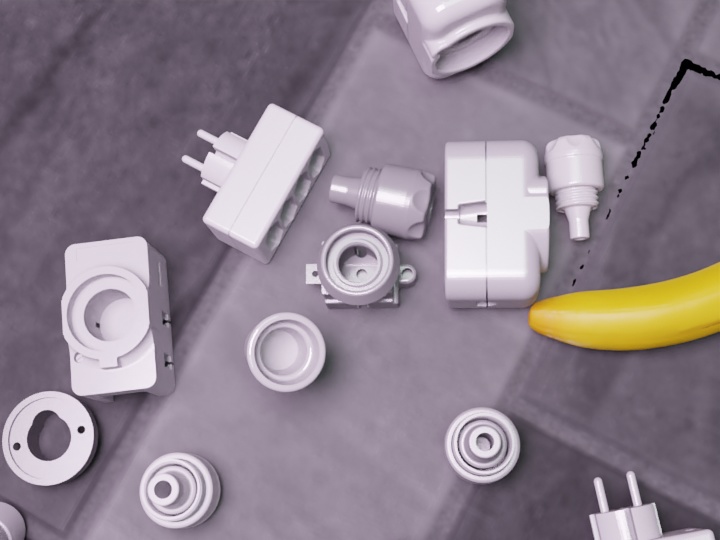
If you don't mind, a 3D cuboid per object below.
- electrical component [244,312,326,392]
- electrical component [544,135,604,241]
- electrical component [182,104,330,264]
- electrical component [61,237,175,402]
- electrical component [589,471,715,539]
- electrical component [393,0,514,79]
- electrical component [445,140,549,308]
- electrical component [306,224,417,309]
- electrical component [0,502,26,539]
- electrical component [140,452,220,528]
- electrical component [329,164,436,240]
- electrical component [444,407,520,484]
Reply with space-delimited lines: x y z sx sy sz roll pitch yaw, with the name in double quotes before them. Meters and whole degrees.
"electrical component" -0.047 0.047 0.626 0.044 0.065 0.044 0 88 -12
"electrical component" 0.131 -0.049 0.650 0.035 0.035 0.061 -3 80 3
"electrical component" -0.072 -0.060 0.660 0.076 0.047 0.083 28 81 9
"electrical component" -0.144 0.030 0.641 0.050 0.055 0.089 -7 78 2
"electrical component" 0.150 0.151 0.599 0.083 0.047 0.075 -11 77 2
"electrical component" 0.055 -0.157 0.647 0.054 0.095 0.059 -24 78 -1
"electrical component" 0.081 -0.027 0.637 0.059 0.053 0.095 0 78 7
"electrical component" 0.000 0.000 0.638 0.066 0.055 0.048 -1 78 4
"electrical component" -0.217 0.158 0.614 0.044 0.065 0.044 0 96 0
"electrical component" -0.105 0.126 0.615 0.043 0.062 0.043 -1 78 4
"electrical component" 0.013 -0.044 0.653 0.062 0.043 0.043 12 79 8
"electrical component" 0.069 0.099 0.608 0.043 0.062 0.043 -1 78 4
